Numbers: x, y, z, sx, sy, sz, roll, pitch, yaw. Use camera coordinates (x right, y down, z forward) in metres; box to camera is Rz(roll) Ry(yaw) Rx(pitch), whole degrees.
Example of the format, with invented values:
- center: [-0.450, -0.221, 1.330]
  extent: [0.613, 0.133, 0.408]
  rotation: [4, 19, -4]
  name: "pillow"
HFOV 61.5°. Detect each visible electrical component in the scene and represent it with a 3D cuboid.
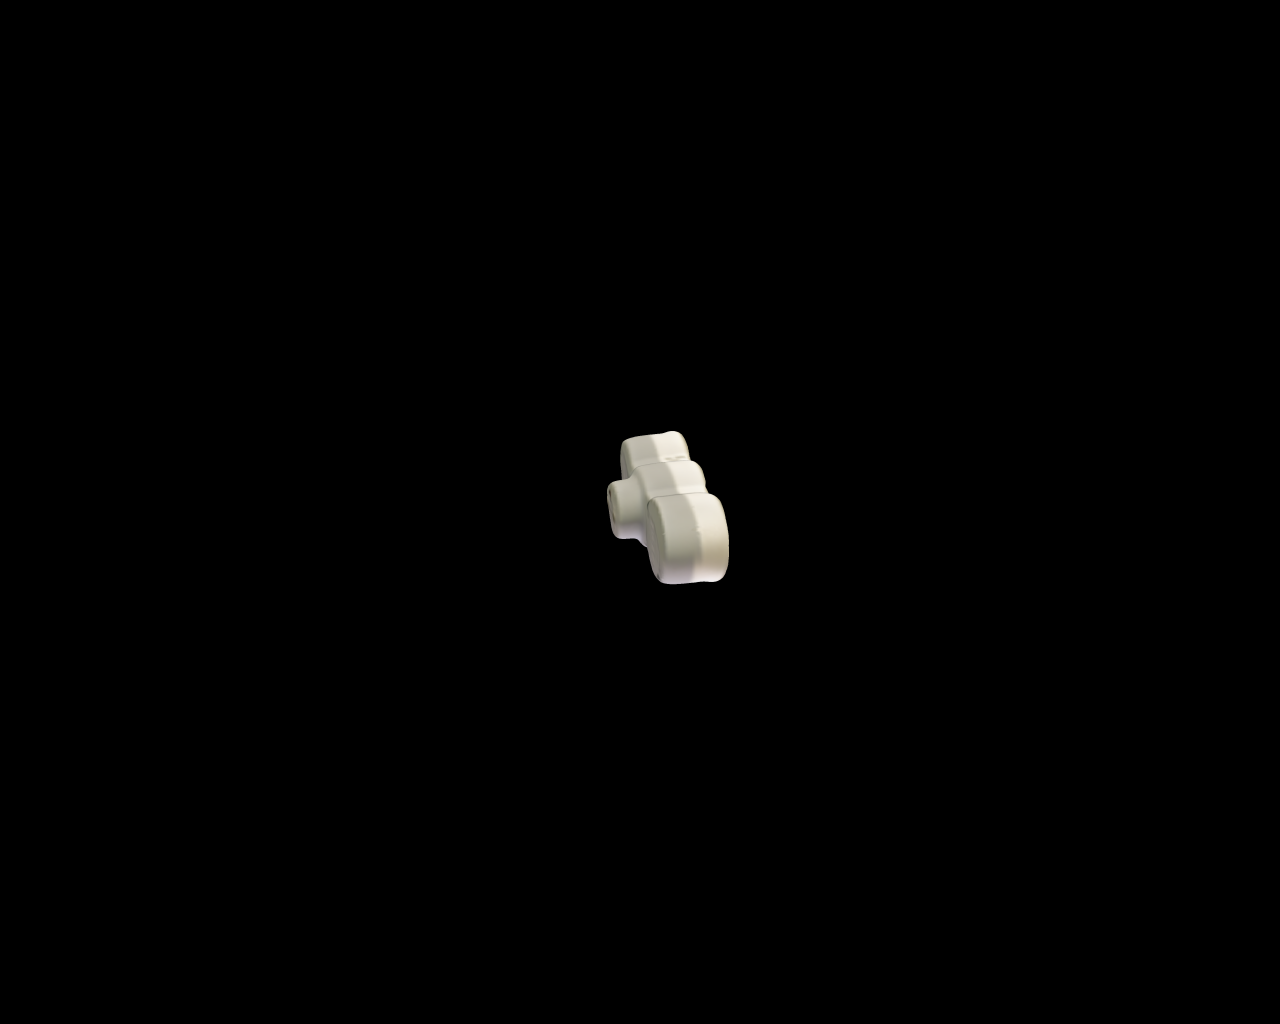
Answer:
- center: [0.001, -0.003, 0.650]
  extent: [0.074, 0.052, 0.138]
  rotation: [-5, 29, -10]
  name: "electrical component"
